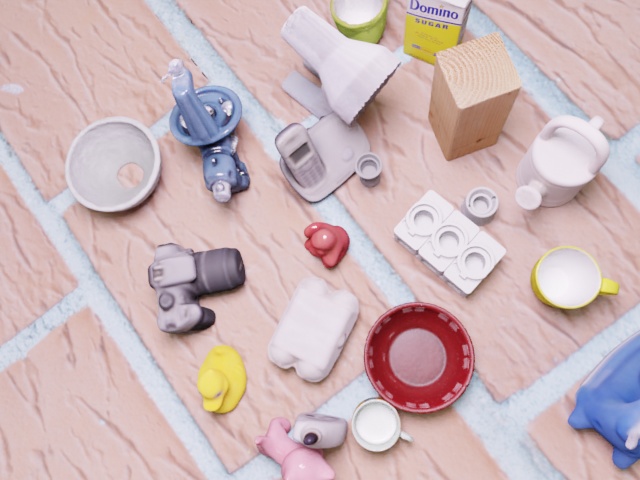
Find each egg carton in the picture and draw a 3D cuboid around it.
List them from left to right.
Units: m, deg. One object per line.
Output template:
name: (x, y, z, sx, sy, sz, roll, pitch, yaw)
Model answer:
egg carton: (-0.009, 0.137, 0.882, 0.107, 0.069, 0.150, 24, 82, 11)

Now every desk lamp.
desk lamp: (0.021, -0.257, 0.888, 0.203, 0.214, 0.118, 39, 85, 13)

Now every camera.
camera: (-0.190, 0.068, 0.903, 0.136, 0.101, 0.143, -11, 77, 5)

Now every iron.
iron: (0.465, 0.187, 0.777, 0.118, 0.141, 0.258, 41, 86, 13)

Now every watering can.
watering can: (0.351, -0.113, 0.827, 0.100, 0.194, 0.173, 20, 81, 11)

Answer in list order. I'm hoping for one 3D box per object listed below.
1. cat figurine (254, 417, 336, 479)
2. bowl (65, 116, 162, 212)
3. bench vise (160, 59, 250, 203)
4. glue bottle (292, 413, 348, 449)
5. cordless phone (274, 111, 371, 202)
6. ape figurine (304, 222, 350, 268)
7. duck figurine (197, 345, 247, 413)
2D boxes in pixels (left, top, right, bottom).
cat figurine: (-0.040, 0.317, 0.823, 0.127, 0.118, 0.067, 31, 83, 12)
bowl: (-0.338, -0.120, 0.974, 0.167, 0.075, 0.167, -1, 78, 7)
bench vise: (-0.166, -0.173, 0.890, 0.121, 0.220, 0.207, -32, 76, 0)
glue bottle: (-0.005, 0.270, 0.800, 0.078, 0.173, 0.037, 8, 79, 9)
cordless phone: (0.001, -0.147, 0.882, 0.147, 0.185, 0.094, -44, 76, -3)
ape figurine: (0.008, 0.003, 0.897, 0.076, 0.092, 0.078, -14, 77, 4)
duck figurine: (-0.158, 0.213, 0.876, 0.077, 0.086, 0.104, 1, 78, 7)
